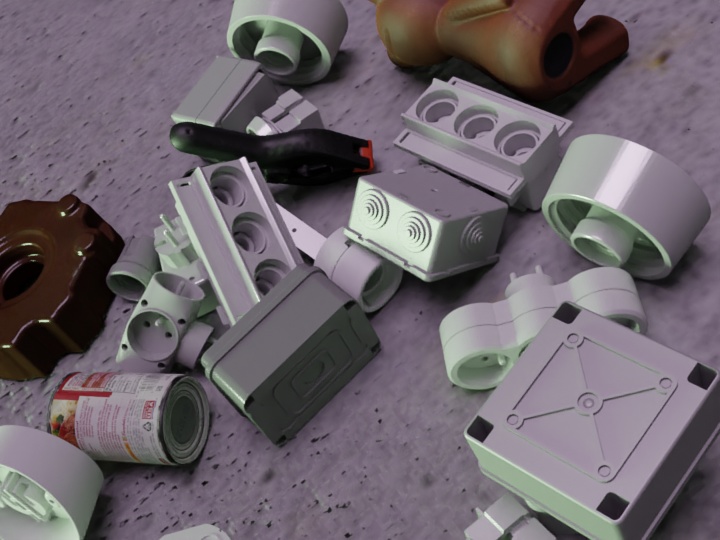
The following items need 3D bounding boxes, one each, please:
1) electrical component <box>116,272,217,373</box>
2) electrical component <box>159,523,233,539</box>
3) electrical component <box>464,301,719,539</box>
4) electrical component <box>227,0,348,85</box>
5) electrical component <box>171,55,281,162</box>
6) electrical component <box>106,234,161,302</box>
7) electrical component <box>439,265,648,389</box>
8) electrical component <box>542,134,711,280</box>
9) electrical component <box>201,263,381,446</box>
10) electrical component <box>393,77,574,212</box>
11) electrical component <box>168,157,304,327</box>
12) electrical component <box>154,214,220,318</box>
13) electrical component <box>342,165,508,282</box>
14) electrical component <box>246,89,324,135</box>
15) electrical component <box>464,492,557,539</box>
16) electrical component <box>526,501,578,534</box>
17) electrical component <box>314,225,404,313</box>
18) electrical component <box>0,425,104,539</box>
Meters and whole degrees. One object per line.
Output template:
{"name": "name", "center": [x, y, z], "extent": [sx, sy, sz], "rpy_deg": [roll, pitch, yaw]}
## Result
{"name": "electrical component", "center": [-0.141, 0.053, 0.843], "extent": [0.079, 0.044, 0.077], "rpy_deg": [27, 105, 0]}
{"name": "electrical component", "center": [-0.104, 0.211, 0.711], "extent": [0.080, 0.051, 0.080], "rpy_deg": [-12, 51, 15]}
{"name": "electrical component", "center": [0.135, 0.089, 0.615], "extent": [0.109, 0.056, 0.108], "rpy_deg": [27, 69, 37]}
{"name": "electrical component", "center": [-0.070, -0.214, 0.987], "extent": [0.108, 0.108, 0.060], "rpy_deg": [2, 62, 25]}
{"name": "electrical component", "center": [-0.119, -0.139, 0.978], "extent": [0.061, 0.061, 0.096], "rpy_deg": [17, 63, 33]}
{"name": "electrical component", "center": [-0.191, -0.002, 0.922], "extent": [0.040, 0.040, 0.046], "rpy_deg": [-3, 48, 22]}
{"name": "electrical component", "center": [0.122, 0.028, 0.748], "extent": [0.138, 0.052, 0.073], "rpy_deg": [-17, 50, 11]}
{"name": "electrical component", "center": [0.177, -0.036, 0.740], "extent": [0.108, 0.108, 0.060], "rpy_deg": [23, 73, 36]}
{"name": "electrical component", "center": [-0.050, 0.060, 0.784], "extent": [0.113, 0.078, 0.057], "rpy_deg": [-44, 53, -12]}
{"name": "electrical component", "center": [0.099, -0.098, 0.848], "extent": [0.121, 0.063, 0.078], "rpy_deg": [29, 71, 37]}
{"name": "electrical component", "center": [-0.095, -0.017, 0.838], "extent": [0.079, 0.063, 0.121], "rpy_deg": [-18, 77, -37]}
{"name": "electrical component", "center": [-0.144, -0.016, 0.886], "extent": [0.047, 0.075, 0.083], "rpy_deg": [-25, 49, 5]}
{"name": "electrical component", "center": [0.050, -0.038, 0.800], "extent": [0.100, 0.048, 0.100], "rpy_deg": [31, 30, 33]}
{"name": "electrical component", "center": [-0.067, -0.124, 0.955], "extent": [0.055, 0.048, 0.066], "rpy_deg": [-35, 48, -14]}
{"name": "electrical component", "center": [0.086, 0.176, 0.657], "extent": [0.055, 0.048, 0.066], "rpy_deg": [-36, 48, -15]}
{"name": "electrical component", "center": [0.146, 0.103, 0.677], "extent": [0.078, 0.057, 0.113], "rpy_deg": [-6, 53, 20]}
{"name": "electrical component", "center": [0.000, 0.000, 0.823], "extent": [0.047, 0.055, 0.055], "rpy_deg": [35, 74, 31]}
{"name": "electrical component", "center": [-0.238, 0.160, 0.783], "extent": [0.099, 0.099, 0.064], "rpy_deg": [0, 49, 24]}
